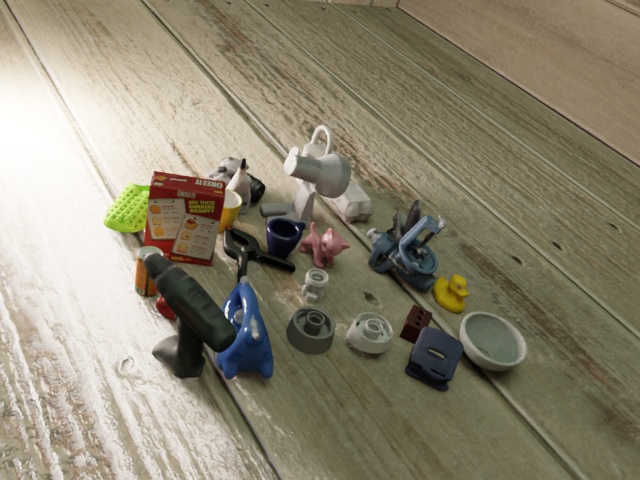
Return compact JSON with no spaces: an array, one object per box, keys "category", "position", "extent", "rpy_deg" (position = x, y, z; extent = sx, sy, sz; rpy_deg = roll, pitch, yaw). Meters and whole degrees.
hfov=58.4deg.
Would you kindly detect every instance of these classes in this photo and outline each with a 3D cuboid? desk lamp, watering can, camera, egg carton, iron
[{"category":"desk lamp","position":[-0.036,-0.139,1.559],"extent":[0.204,0.213,0.117],"rpy_deg":[-5,43,-28]},{"category":"watering can","position":[-0.010,-0.253,1.731],"extent":[0.100,0.194,0.173],"rpy_deg":[37,40,22]},{"category":"camera","position":[-0.230,-0.160,1.596],"extent":[0.136,0.101,0.143],"rpy_deg":[29,38,13]},{"category":"egg carton","position":[0.088,-0.116,1.705],"extent":[0.107,0.069,0.150],"rpy_deg":[-8,45,-31]},{"category":"iron","position":[-0.156,0.159,1.192],"extent":[0.119,0.141,0.258],"rpy_deg":[3,40,-20]}]

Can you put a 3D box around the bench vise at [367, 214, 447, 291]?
[{"category":"bench vise","position":[0.224,0.015,1.474],"extent":[0.207,0.220,0.121],"rpy_deg":[17,37,-2]}]

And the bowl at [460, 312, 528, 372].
[{"category":"bowl","position":[0.403,0.255,1.371],"extent":[0.167,0.075,0.167],"rpy_deg":[12,37,-9]}]

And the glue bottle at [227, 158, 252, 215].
[{"category":"glue bottle","position":[-0.215,-0.143,1.521],"extent":[0.078,0.173,0.037],"rpy_deg":[-8,44,-31]}]

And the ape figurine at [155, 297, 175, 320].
[{"category":"ape figurine","position":[-0.309,0.120,1.216],"extent":[0.078,0.092,0.076],"rpy_deg":[-10,45,-33]}]

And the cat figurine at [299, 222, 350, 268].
[{"category":"cat figurine","position":[0.014,0.005,1.480],"extent":[0.067,0.118,0.127],"rpy_deg":[-20,52,-40]}]

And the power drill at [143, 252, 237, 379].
[{"category":"power drill","position":[-0.262,0.157,1.093],"extent":[0.229,0.208,0.076],"rpy_deg":[34,39,19]}]

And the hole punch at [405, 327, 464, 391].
[{"category":"hole punch","position":[0.258,0.265,1.282],"extent":[0.108,0.091,0.101],"rpy_deg":[25,37,8]}]

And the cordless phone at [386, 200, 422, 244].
[{"category":"cordless phone","position":[0.252,-0.049,1.596],"extent":[0.094,0.185,0.147],"rpy_deg":[14,37,-7]}]

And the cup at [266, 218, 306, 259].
[{"category":"cup","position":[-0.089,0.001,1.459],"extent":[0.118,0.095,0.091],"rpy_deg":[-23,53,-42]}]

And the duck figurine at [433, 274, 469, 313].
[{"category":"duck figurine","position":[0.348,0.127,1.499],"extent":[0.078,0.086,0.104],"rpy_deg":[-10,46,-33]}]
